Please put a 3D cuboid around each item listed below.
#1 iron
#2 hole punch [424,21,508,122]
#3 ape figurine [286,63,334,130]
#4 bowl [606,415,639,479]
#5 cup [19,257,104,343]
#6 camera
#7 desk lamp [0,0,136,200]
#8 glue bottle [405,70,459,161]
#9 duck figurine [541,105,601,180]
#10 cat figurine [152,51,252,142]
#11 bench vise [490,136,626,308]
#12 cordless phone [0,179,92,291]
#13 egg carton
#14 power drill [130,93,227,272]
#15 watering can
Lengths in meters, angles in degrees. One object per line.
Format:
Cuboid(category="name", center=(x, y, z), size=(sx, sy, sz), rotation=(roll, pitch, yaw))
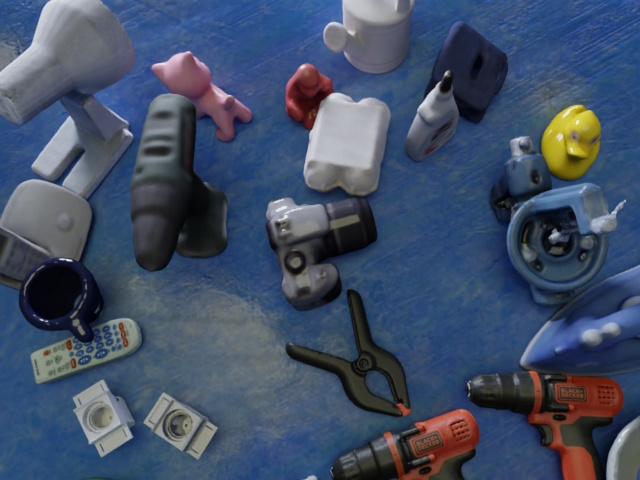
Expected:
Cuboid(category="iron", center=(0.371, 0.094, 0.673), size=(0.258, 0.141, 0.118), rotation=(-22, 73, -4))
Cuboid(category="hole punch", center=(0.212, -0.239, 0.812), size=(0.101, 0.091, 0.109), rotation=(22, 75, 9))
Cuboid(category="ape figurine", center=(-0.018, -0.214, 0.813), size=(0.078, 0.092, 0.076), rotation=(-24, 73, -5))
Cuboid(category="bowl", center=(0.399, 0.277, 0.649), size=(0.167, 0.075, 0.167), rotation=(-1, 72, 2))
Cuboid(category="cup", center=(-0.310, 0.086, 0.730), size=(0.092, 0.095, 0.117), rotation=(-38, 75, -9))
Cuboid(category="camera", center=(0.007, 0.003, 0.740), size=(0.137, 0.101, 0.143), rotation=(-15, 72, -2))
Cuboid(category="desk lamp", center=(-0.327, -0.187, 0.755), size=(0.117, 0.213, 0.203), rotation=(28, 76, 11))
Cuboid(category="glue bottle", center=(0.153, -0.167, 0.748), size=(0.078, 0.173, 0.037), rotation=(-41, 75, -10))
Cuboid(category="duck figurine", center=(0.350, -0.144, 0.778), size=(0.077, 0.086, 0.104), rotation=(13, 73, 7))
Cuboid(category="cat figurine", center=(-0.167, -0.213, 0.807), size=(0.127, 0.118, 0.067), rotation=(33, 77, 12))
Cuboid(category="bench vise", center=(0.264, -0.034, 0.677), size=(0.121, 0.220, 0.207), rotation=(-29, 73, -6))
Cuboid(category="cordless phone", center=(-0.376, -0.016, 0.718), size=(0.094, 0.185, 0.147), rotation=(8, 73, 6))
Cuboid(category="egg carton", center=(0.037, -0.132, 0.797), size=(0.107, 0.069, 0.150), rotation=(9, 73, 5))
Cuboid(category="power drill", center=(-0.172, -0.050, 0.708), size=(0.075, 0.208, 0.229), rotation=(-4, 72, 2))
Cuboid(category="watering can", center=(0.077, -0.320, 0.789), size=(0.100, 0.194, 0.173), rotation=(19, 74, 9))
